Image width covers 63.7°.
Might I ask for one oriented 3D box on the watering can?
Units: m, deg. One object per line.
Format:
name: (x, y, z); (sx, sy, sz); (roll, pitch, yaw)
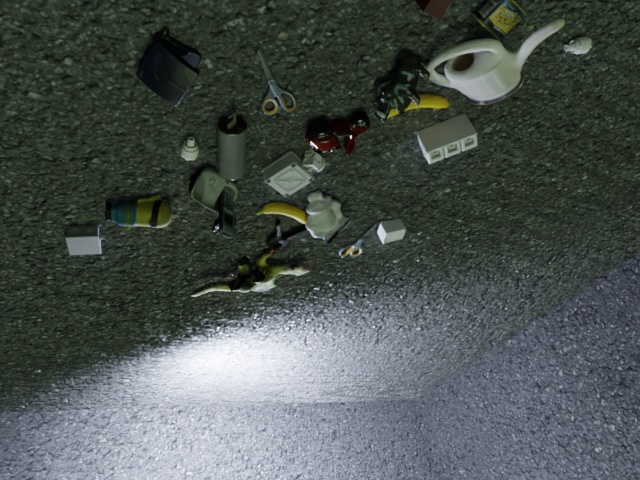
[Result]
watering can: (0.436, -0.429, 1.262); (0.346, 0.105, 0.222); (-4, -17, 38)

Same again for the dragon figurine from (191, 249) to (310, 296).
dragon figurine: (-0.238, 0.154, 1.879); (0.409, 0.124, 0.239); (-20, -27, 8)

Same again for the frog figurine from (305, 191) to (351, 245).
frog figurine: (0.005, -0.084, 1.659); (0.136, 0.158, 0.124); (-39, 14, 11)
